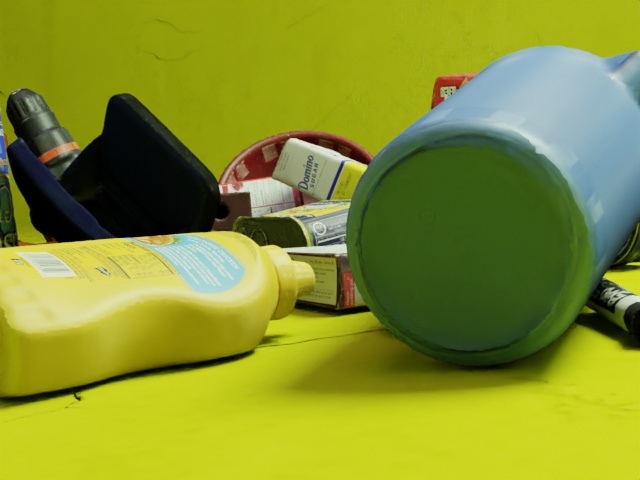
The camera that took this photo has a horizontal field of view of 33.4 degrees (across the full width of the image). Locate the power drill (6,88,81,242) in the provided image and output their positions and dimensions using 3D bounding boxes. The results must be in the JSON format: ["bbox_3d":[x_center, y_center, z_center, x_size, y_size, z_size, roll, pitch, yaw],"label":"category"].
[{"bbox_3d":[-0.271,-0.052,1.111,0.057,0.184,0.188,-28,-4,-18],"label":"power drill"}]

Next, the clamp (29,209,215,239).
[{"bbox_3d":[-0.129,0.022,0.754,0.171,0.039,0.120,5,42,-4],"label":"clamp"}]

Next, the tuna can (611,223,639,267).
[{"bbox_3d":[0.218,-0.023,0.796,0.033,0.086,0.086,-9,5,-30],"label":"tuna can"}]

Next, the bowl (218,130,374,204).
[{"bbox_3d":[-0.016,-0.028,1.010,0.162,0.162,0.055,-4,-39,1],"label":"bowl"}]

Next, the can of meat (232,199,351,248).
[{"bbox_3d":[-0.006,0.001,0.830,0.083,0.057,0.102,-16,10,-35],"label":"can of meat"}]

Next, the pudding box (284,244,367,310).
[{"bbox_3d":[0.023,0.022,0.716,0.089,0.039,0.114,-6,2,-27],"label":"pudding box"}]

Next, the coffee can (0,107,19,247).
[{"bbox_3d":[-0.240,-0.008,0.659,0.103,0.140,0.103,-7,4,0],"label":"coffee can"}]

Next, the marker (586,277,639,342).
[{"bbox_3d":[0.150,0.034,0.527,0.020,0.020,0.121,-4,4,3],"label":"marker"}]

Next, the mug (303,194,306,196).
[{"bbox_3d":[-0.017,-0.023,1.106,0.117,0.093,0.081,9,12,15],"label":"mug"}]

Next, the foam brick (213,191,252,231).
[{"bbox_3d":[-0.082,-0.001,0.885,0.053,0.078,0.051,-5,2,-6],"label":"foam brick"}]

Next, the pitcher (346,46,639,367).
[{"bbox_3d":[0.093,-0.017,0.550,0.145,0.149,0.242,5,15,20],"label":"pitcher"}]

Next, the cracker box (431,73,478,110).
[{"bbox_3d":[0.146,-0.071,1.023,0.072,0.164,0.213,-2,4,8],"label":"cracker box"}]

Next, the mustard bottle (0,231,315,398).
[{"bbox_3d":[-0.083,0.029,0.537,0.191,0.058,0.096,-7,22,-37],"label":"mustard bottle"}]

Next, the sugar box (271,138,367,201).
[{"bbox_3d":[0.055,-0.034,0.899,0.176,0.048,0.093,28,9,30],"label":"sugar box"}]

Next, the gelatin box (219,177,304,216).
[{"bbox_3d":[-0.057,-0.018,0.948,0.089,0.073,0.030,-9,-38,-4],"label":"gelatin box"}]
